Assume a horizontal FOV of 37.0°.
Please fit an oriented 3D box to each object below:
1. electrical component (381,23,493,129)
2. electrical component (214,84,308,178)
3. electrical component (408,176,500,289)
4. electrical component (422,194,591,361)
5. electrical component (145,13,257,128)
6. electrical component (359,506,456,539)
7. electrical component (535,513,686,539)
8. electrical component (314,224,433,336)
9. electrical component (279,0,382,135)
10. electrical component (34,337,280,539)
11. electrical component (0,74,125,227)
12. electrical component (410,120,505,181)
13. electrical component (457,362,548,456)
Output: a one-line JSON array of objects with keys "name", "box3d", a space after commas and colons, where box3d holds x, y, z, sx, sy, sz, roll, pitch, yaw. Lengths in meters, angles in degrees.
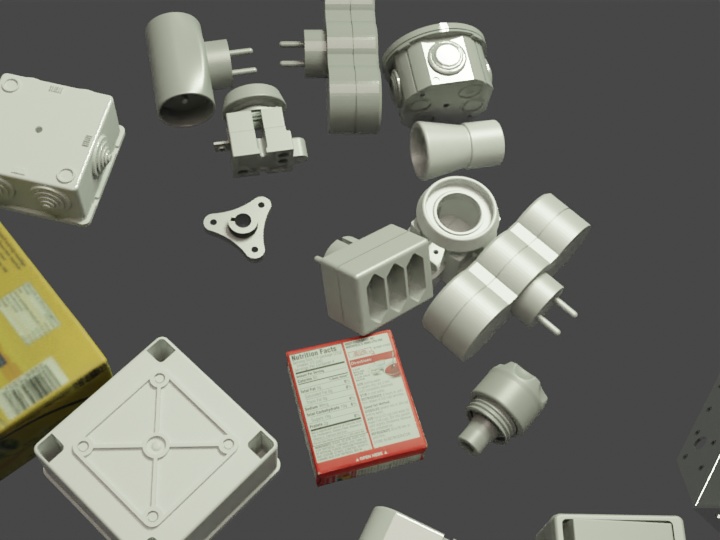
[{"name": "electrical component", "box3d": [0.059, -0.144, 0.806, 0.080, 0.080, 0.051, -9, 69, -9]}, {"name": "electrical component", "box3d": [-0.076, -0.103, 0.793, 0.066, 0.048, 0.055, -8, 71, -9]}, {"name": "electrical component", "box3d": [0.066, -0.030, 0.758, 0.058, 0.057, 0.078, 39, 66, 15]}, {"name": "electrical component", "box3d": [0.115, 0.014, 0.741, 0.074, 0.052, 0.138, 41, 67, 16]}, {"name": "electrical component", "box3d": [-0.119, -0.154, 0.816, 0.079, 0.043, 0.077, -9, 64, -9]}, {"name": "electrical component", "box3d": [0.038, 0.191, 0.642, 0.095, 0.053, 0.059, 24, 63, 8]}, {"name": "electrical component", "box3d": [0.160, 0.183, 0.651, 0.096, 0.061, 0.061, 2, 62, -4]}, {"name": "electrical component", "box3d": [0.000, 0.000, 0.740, 0.066, 0.047, 0.077, -27, 35, -31]}, {"name": "electrical component", "box3d": [-0.025, -0.165, 0.824, 0.074, 0.052, 0.138, -1, 62, -5]}, {"name": "electrical component", "box3d": [-0.124, 0.117, 0.666, 0.109, 0.056, 0.109, 40, 67, 16]}, {"name": "electrical component", "box3d": [-0.226, -0.087, 0.770, 0.100, 0.048, 0.099, 12, 62, 2]}, {"name": "electrical component", "box3d": [0.074, -0.092, 0.801, 0.065, 0.044, 0.044, -8, 63, -14]}, {"name": "electrical component", "box3d": [0.089, 0.094, 0.703, 0.043, 0.043, 0.062, 39, 67, 15]}]
